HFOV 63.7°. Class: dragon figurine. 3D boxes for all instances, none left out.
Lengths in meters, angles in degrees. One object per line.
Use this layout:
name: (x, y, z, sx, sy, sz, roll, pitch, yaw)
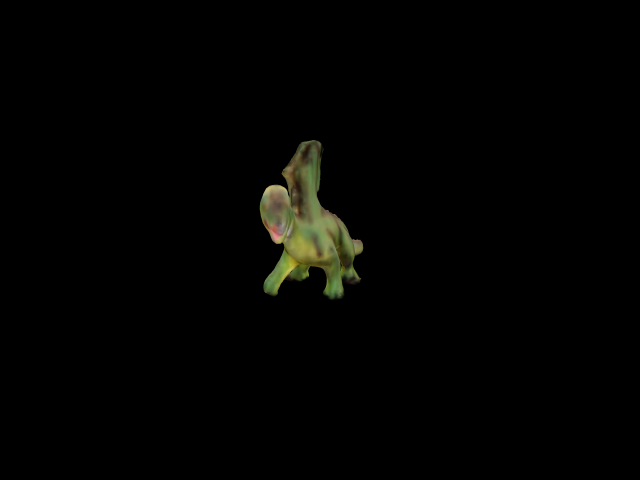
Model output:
dragon figurine: (0.003, -0.043, 0.850, 0.122, 0.240, 0.415, 4, 14, 19)
